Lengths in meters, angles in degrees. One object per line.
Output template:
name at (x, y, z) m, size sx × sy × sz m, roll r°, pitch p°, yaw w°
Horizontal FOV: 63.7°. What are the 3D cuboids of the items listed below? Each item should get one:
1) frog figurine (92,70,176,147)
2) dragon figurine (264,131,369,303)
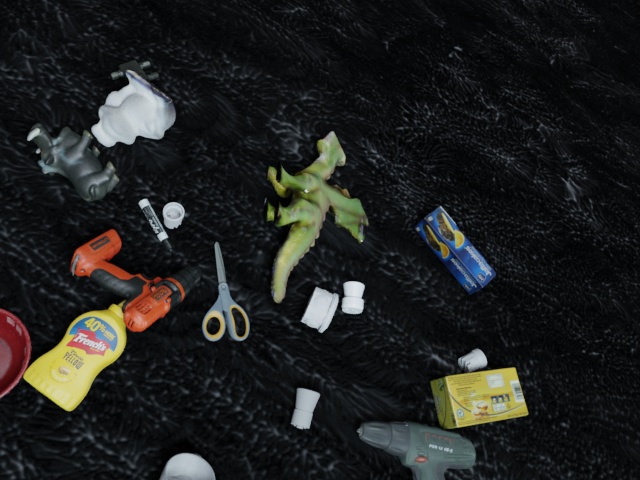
frog figurine at (-0.385, -0.253, 1.070) m, size 0.137 × 0.124 × 0.159 m, roll 35°, pitch 95°, yaw -10°
dragon figurine at (0.003, -0.055, 1.094) m, size 0.242 × 0.120 × 0.418 m, roll 9°, pitch 65°, yaw -24°
